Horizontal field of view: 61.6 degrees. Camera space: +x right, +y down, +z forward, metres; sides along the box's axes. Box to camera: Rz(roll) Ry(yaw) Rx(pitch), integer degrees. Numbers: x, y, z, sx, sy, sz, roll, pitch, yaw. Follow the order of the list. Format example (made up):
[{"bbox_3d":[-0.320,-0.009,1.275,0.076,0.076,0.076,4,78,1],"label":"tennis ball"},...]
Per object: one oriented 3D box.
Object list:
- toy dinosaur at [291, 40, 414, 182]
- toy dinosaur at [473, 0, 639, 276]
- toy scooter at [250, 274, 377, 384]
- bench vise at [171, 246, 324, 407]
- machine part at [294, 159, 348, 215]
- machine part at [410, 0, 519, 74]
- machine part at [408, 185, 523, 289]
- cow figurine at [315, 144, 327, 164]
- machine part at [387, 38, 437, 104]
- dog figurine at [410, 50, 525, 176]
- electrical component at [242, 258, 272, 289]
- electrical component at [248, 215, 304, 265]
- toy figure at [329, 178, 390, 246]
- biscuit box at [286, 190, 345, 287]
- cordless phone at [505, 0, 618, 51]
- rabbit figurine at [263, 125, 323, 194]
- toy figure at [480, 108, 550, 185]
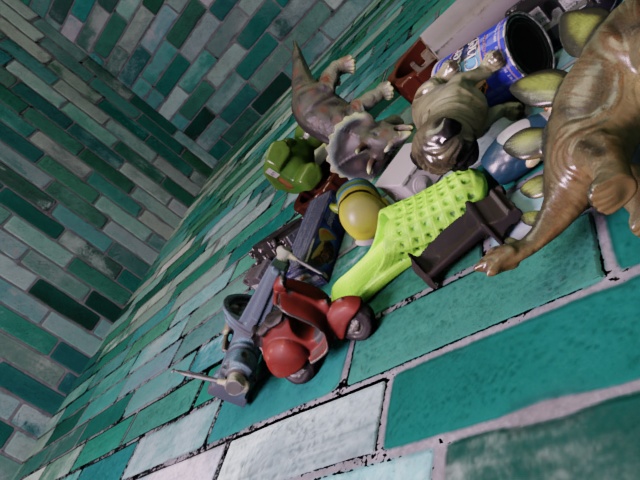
[{"bbox_3d":[0.023,-0.250,1.042,0.192,0.131,0.405,-39,58,-21],"label":"toy dinosaur"},{"bbox_3d":[0.283,-0.157,0.469,0.471,0.105,0.199,-51,30,4],"label":"toy dinosaur"},{"bbox_3d":[-0.029,0.109,0.698,0.184,0.135,0.075,-41,23,32],"label":"toy scooter"},{"bbox_3d":[-0.100,0.123,0.826,0.240,0.129,0.223,-65,-5,15],"label":"bench vise"},{"bbox_3d":[0.019,-0.116,1.135,0.179,0.056,0.179,-45,19,20],"label":"machine part"},{"bbox_3d":[0.246,-0.355,0.854,0.243,0.079,0.079,-41,21,22],"label":"machine part"},{"bbox_3d":[0.163,-0.002,0.615,0.139,0.039,0.084,-42,26,20],"label":"machine part"},{"bbox_3d":[0.026,-0.204,1.252,0.167,0.098,0.068,-30,15,3],"label":"cow figurine"},{"bbox_3d":[0.234,-0.345,1.024,0.201,0.087,0.201,-48,18,13],"label":"machine part"},{"bbox_3d":[0.152,-0.150,0.710,0.190,0.121,0.172,-41,11,-29],"label":"dog figurine"},{"bbox_3d":[-0.087,0.073,0.993,0.119,0.075,0.048,-26,31,59],"label":"electrical component"},{"bbox_3d":[-0.064,0.004,1.046,0.115,0.058,0.134,-39,10,-32],"label":"electrical component"},{"bbox_3d":[0.062,-0.052,0.859,0.082,0.089,0.180,-54,19,19],"label":"toy figure"},{"bbox_3d":[-0.002,-0.003,0.952,0.063,0.059,0.203,-26,30,37],"label":"biscuit box"},{"bbox_3d":[0.364,-0.361,0.794,0.146,0.088,0.184,-28,18,50],"label":"cordless phone"},{"bbox_3d":[-0.034,-0.183,1.137,0.170,0.121,0.159,-60,2,-15],"label":"rabbit figurine"},{"bbox_3d":[0.256,-0.125,0.607,0.154,0.057,0.064,-42,60,21],"label":"toy figure"}]
